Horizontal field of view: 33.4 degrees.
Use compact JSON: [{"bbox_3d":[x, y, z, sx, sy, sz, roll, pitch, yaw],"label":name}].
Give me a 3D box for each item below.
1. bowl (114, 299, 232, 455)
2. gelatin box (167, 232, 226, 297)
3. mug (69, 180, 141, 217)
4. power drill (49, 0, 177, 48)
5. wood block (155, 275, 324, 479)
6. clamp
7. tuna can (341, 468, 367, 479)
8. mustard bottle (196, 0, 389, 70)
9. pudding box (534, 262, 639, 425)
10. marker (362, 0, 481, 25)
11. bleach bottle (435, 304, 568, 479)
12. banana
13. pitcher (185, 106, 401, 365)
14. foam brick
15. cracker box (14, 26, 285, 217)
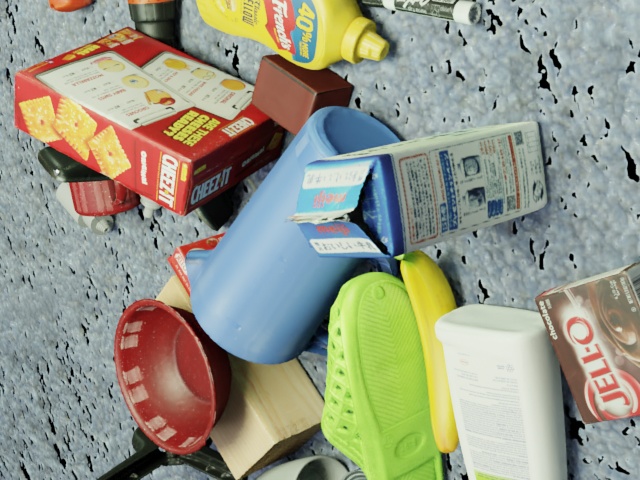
[{"bbox_3d":[-0.140,0.131,1.078,0.162,0.055,0.162,15,112,41],"label":"bowl"},{"bbox_3d":[-0.104,0.033,1.117,0.030,0.089,0.073,-45,70,43],"label":"gelatin box"},{"bbox_3d":[-0.244,-0.074,1.220,0.117,0.093,0.081,23,125,58],"label":"mug"},{"bbox_3d":[-0.226,-0.283,1.166,0.188,0.057,0.184,14,114,40],"label":"power drill"},{"bbox_3d":[-0.090,0.135,1.136,0.206,0.090,0.091,56,134,18],"label":"wood block"},{"bbox_3d":[-0.176,0.238,1.203,0.210,0.164,0.036,-134,40,-72],"label":"clamp"},{"bbox_3d":[0.060,0.265,1.066,0.086,0.033,0.086,16,113,41],"label":"tuna can"},{"bbox_3d":[-0.023,-0.207,0.965,0.192,0.058,0.096,28,138,20],"label":"mustard bottle"},{"bbox_3d":[0.230,0.082,0.833,0.090,0.039,0.113,-24,85,46],"label":"pudding box"},{"bbox_3d":[0.082,-0.201,0.906,0.121,0.020,0.020,21,117,40],"label":"marker"},{"bbox_3d":[0.162,0.186,0.919,0.103,0.067,0.251,6,109,44],"label":"bleach bottle"},{"bbox_3d":[0.100,0.088,0.945,0.037,0.069,0.198,-4,109,41],"label":"banana"},{"bbox_3d":[-0.007,0.001,0.995,0.243,0.148,0.145,-54,49,37],"label":"pitcher"},{"bbox_3d":[-0.017,-0.137,1.003,0.078,0.052,0.051,39,127,32],"label":"foam brick"},{"bbox_3d":[-0.163,-0.120,1.042,0.214,0.163,0.072,28,128,21],"label":"cracker box"}]
